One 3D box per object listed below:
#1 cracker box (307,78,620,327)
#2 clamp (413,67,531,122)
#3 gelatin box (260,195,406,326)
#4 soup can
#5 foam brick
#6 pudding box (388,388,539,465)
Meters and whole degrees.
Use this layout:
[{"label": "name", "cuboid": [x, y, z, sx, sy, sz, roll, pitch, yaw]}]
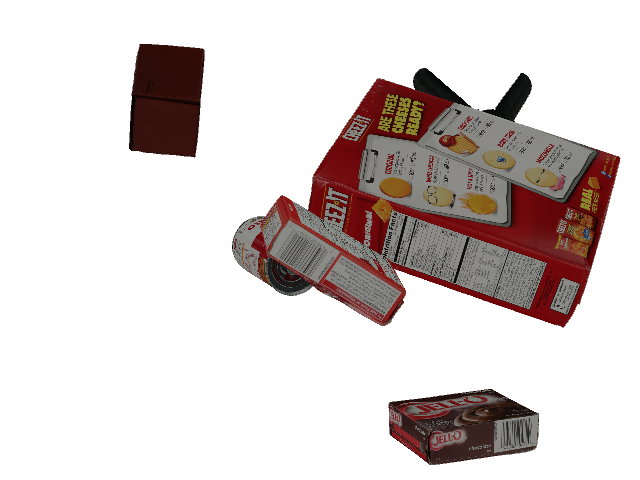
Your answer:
[{"label": "cracker box", "cuboid": [0.115, -0.034, 0.845, 0.214, 0.072, 0.164, 19, 40, 11]}, {"label": "clamp", "cuboid": [0.148, -0.112, 1.034, 0.120, 0.039, 0.171, 4, 44, 4]}, {"label": "gelatin box", "cuboid": [0.007, 0.012, 0.670, 0.089, 0.030, 0.073, 32, 9, -13]}, {"label": "soup can", "cuboid": [-0.049, 0.016, 1.190, 0.068, 0.068, 0.102, 0, 13, -27]}, {"label": "foam brick", "cuboid": [-0.118, -0.110, 0.825, 0.053, 0.051, 0.078, 5, 40, -7]}, {"label": "pudding box", "cuboid": [0.130, 0.170, 0.984, 0.113, 0.039, 0.090, -2, 9, -20]}]
